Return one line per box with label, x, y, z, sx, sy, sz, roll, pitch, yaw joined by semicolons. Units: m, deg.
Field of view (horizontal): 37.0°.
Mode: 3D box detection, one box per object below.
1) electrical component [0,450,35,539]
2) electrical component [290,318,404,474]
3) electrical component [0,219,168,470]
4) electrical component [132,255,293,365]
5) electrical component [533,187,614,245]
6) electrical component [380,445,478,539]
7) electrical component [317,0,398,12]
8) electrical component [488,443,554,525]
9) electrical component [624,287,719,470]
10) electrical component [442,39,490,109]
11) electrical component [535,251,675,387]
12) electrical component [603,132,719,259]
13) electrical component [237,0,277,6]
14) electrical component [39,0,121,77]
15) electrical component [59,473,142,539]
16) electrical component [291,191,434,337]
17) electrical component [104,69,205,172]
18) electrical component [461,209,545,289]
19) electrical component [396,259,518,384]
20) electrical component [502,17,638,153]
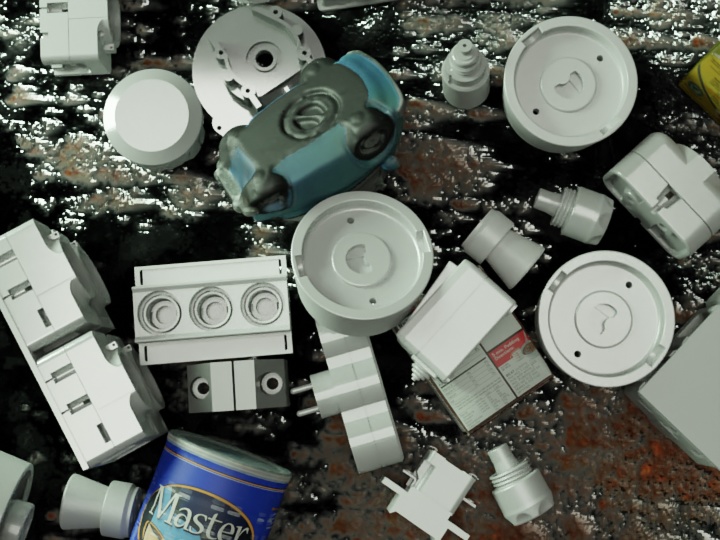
electrical component;-0.289;0.193;0.836;0.060;0.108;0.108;18;84;-5
electrical component;-0.019;0.098;0.872;0.074;0.052;0.138;-16;84;-2
electrical component;-0.221;0.057;0.849;0.060;0.105;0.186;-29;85;-3
electrical component;-0.117;0.034;0.873;0.121;0.063;0.078;-5;84;-1
electrical component;0.176;-0.049;0.894;0.062;0.043;0.043;21;84;4
electrical component;0.058;0.181;0.869;0.081;0.042;0.063;34;81;3
electrical component;0.001;-0.275;0.915;0.100;0.048;0.099;-9;84;-2
electrical component;0.126;0.171;0.869;0.043;0.043;0.062;-28;84;-3
electrical component;0.301;0.076;0.871;0.089;0.061;0.150;44;85;4
electrical component;0.088;-0.165;0.892;0.040;0.078;0.040;-2;70;6
electrical component;0.194;0.041;0.875;0.108;0.060;0.108;0;84;0
electrical component;0.258;-0.064;0.890;0.059;0.053;0.095;-42;85;-4
electrical component;-0.090;-0.260;0.916;0.043;0.043;0.062;-8;83;-1
electrical component;-0.235;-0.213;0.906;0.056;0.050;0.089;-3;84;0
electrical component;-0.208;0.190;0.865;0.055;0.045;0.045;9;84;0
electrical component;0.000;0.000;0.838;0.108;0.060;0.108;2;65;-3
electrical component;-0.169;-0.123;0.896;0.080;0.051;0.080;0;84;0
electrical component;0.118;-0.018;0.889;0.055;0.045;0.045;40;85;4
electrical component;0.067;0.044;0.835;0.061;0.061;0.096;42;86;7
electrical component;0.170;-0.149;0.896;0.108;0.060;0.108;0;84;0
